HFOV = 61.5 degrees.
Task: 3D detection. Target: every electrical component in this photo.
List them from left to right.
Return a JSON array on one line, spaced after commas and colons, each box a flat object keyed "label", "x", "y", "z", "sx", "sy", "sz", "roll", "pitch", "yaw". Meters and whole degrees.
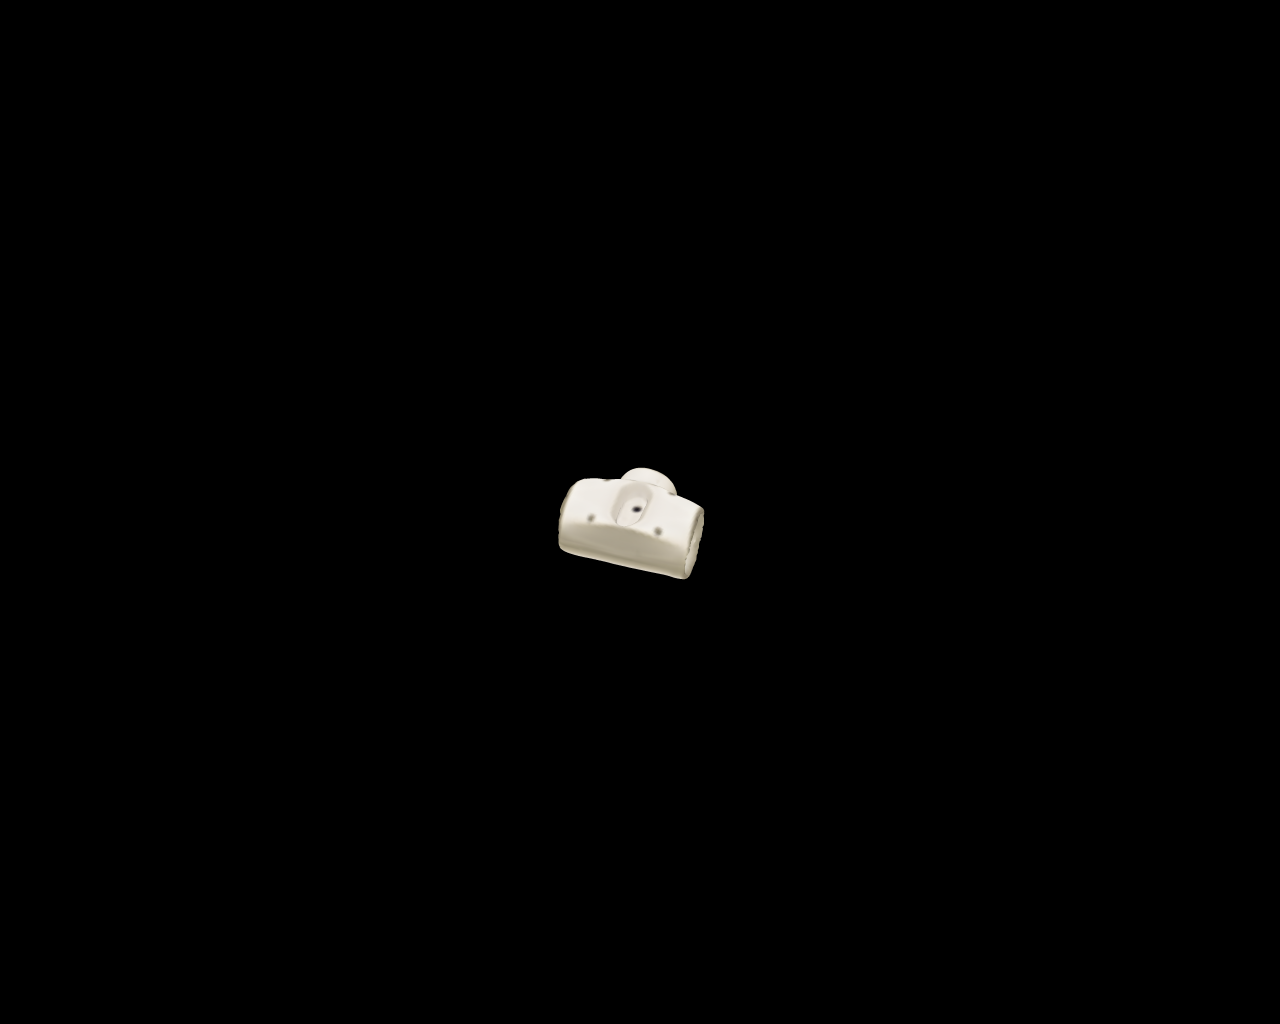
[{"label": "electrical component", "x": 0.001, "y": -0.003, "z": 0.650, "sx": 0.077, "sy": 0.043, "sz": 0.079, "roll": 13, "pitch": 47, "yaw": 12}]
